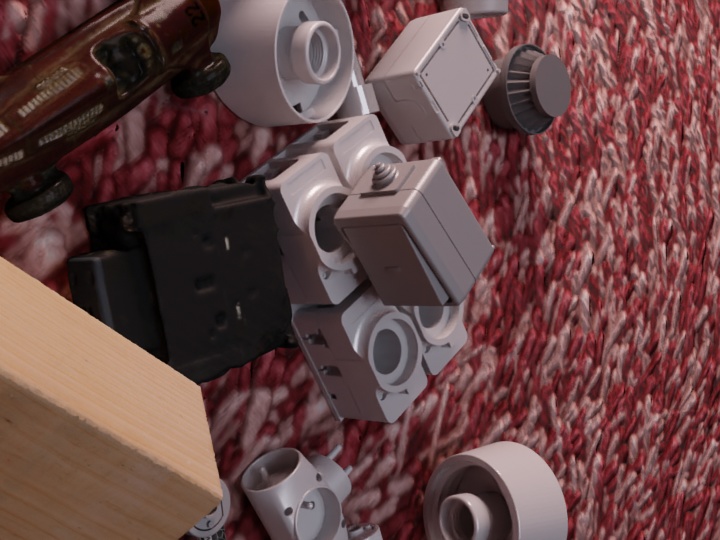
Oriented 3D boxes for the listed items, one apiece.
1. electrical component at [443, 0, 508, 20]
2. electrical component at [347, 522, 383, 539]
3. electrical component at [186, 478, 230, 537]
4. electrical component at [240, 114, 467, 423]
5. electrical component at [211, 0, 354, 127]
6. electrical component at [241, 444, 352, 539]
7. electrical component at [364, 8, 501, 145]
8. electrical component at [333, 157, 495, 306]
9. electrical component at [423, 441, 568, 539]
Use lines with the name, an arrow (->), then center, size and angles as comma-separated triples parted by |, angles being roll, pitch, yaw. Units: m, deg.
electrical component -> 0.090, -0.223, 0.844 | 0.055, 0.055, 0.047 | -11, 101, -46
electrical component -> 0.004, 0.211, 0.753 | 0.044, 0.044, 0.065 | -22, 100, -44
electrical component -> -0.107, 0.133, 0.622 | 0.044, 0.065, 0.044 | 1, 88, -46
electrical component -> 0.000, 0.000, 0.740 | 0.105, 0.060, 0.186 | -43, 118, -38
electrical component -> -0.050, -0.143, 0.707 | 0.099, 0.064, 0.099 | -17, 110, -56
electrical component -> -0.032, 0.149, 0.714 | 0.079, 0.044, 0.077 | -44, 119, -38
electrical component -> 0.054, -0.146, 0.798 | 0.061, 0.061, 0.096 | 54, 54, -30
electrical component -> 0.030, -0.025, 0.681 | 0.096, 0.062, 0.061 | 55, 53, -30
electrical component -> 0.093, 0.185, 0.801 | 0.060, 0.108, 0.108 | 1, 88, -40
